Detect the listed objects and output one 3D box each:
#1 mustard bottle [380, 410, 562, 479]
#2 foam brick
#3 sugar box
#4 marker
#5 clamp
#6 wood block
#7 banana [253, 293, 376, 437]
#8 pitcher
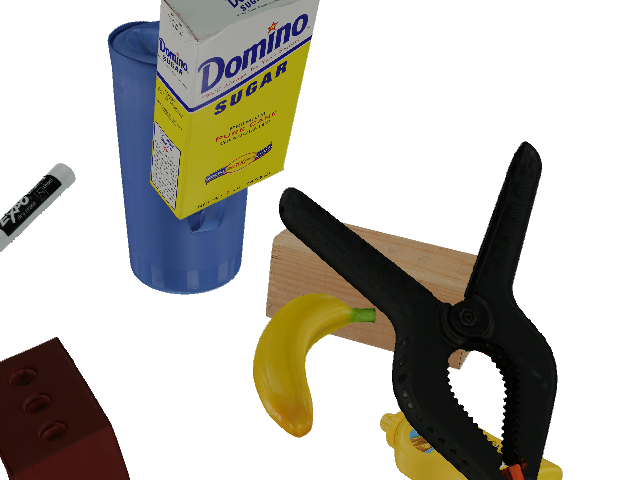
[{"bbox_3d":[0.128,0.208,1.022,0.096,0.058,0.192,-14,24,-38],"label":"mustard bottle"},{"bbox_3d":[-0.138,0.099,0.544,0.053,0.051,0.078,-24,42,-22],"label":"foam brick"},{"bbox_3d":[-0.058,-0.095,0.686,0.093,0.048,0.176,-29,-22,-26],"label":"sugar box"},{"bbox_3d":[-0.227,-0.015,0.799,0.020,0.020,0.121,0,39,37],"label":"marker"},{"bbox_3d":[0.068,0.045,0.607,0.164,0.210,0.036,-6,-19,-11],"label":"clamp"},{"bbox_3d":[0.058,0.049,1.080,0.206,0.091,0.090,14,24,17],"label":"wood block"},{"bbox_3d":[-0.013,0.080,0.789,0.070,0.037,0.197,6,23,16],"label":"banana"},{"bbox_3d":[-0.121,-0.071,0.975,0.145,0.243,0.149,14,31,18],"label":"pitcher"}]
